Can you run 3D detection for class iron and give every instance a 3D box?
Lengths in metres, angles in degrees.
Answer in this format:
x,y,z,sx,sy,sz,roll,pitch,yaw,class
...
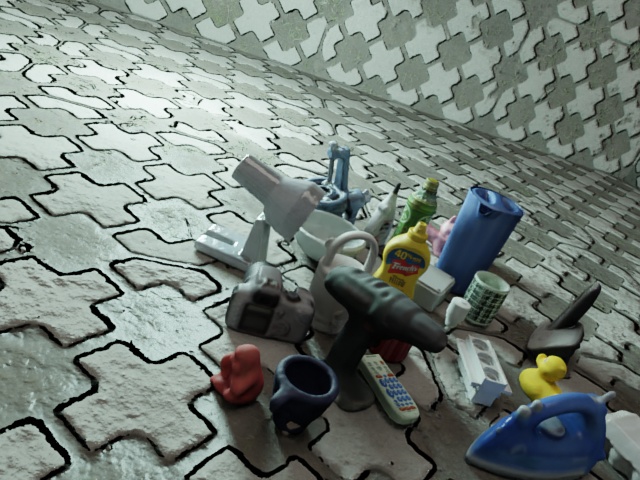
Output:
x,y,z,sx,sy,sz,roll,pitch,yaw,class
0.358,0.294,0.907,0.259,0.141,0.118,6,30,-29,iron

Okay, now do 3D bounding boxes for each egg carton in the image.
x,y,z,sx,sy,sz,roll,pitch,yaw,class
0.549,0.367,0.998,0.107,0.069,0.150,3,32,-33,egg carton

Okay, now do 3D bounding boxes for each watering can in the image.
x,y,z,sx,sy,sz,roll,pitch,yaw,class
0.037,0.062,1.039,0.101,0.194,0.172,-1,34,-39,watering can

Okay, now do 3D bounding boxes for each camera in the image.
x,y,z,sx,sy,sz,roll,pitch,yaw,class
-0.082,0.092,0.996,0.143,0.101,0.136,16,27,-13,camera

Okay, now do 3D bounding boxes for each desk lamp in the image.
x,y,z,sx,sy,sz,roll,pitch,yaw,class
-0.113,-0.046,1.106,0.203,0.213,0.118,23,26,2,desk lamp

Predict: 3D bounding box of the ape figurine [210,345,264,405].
x,y,z,sx,sy,sz,roll,pitch,yaw,class
-0.111,0.184,0.809,0.076,0.092,0.078,18,26,-7,ape figurine

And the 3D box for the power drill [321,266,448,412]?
x,y,z,sx,sy,sz,roll,pitch,yaw,class
0.075,0.155,0.877,0.076,0.208,0.228,-4,36,-41,power drill

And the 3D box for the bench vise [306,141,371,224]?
x,y,z,sx,sy,sz,roll,pitch,yaw,class
0.038,-0.137,1.386,0.121,0.220,0.208,37,30,29,bench vise

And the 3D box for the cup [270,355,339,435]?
x,y,z,sx,sy,sz,roll,pitch,yaw,class
-0.037,0.226,0.786,0.091,0.095,0.118,34,29,23,cup

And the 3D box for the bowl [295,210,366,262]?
x,y,z,sx,sy,sz,roll,pitch,yaw,class
0.012,0.005,1.263,0.167,0.075,0.167,18,26,-9,bowl

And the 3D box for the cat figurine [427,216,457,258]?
x,y,z,sx,sy,sz,roll,pitch,yaw,class
0.321,-0.022,1.503,0.127,0.118,0.067,27,27,11,cat figurine

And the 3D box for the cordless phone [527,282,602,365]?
x,y,z,sx,sy,sz,roll,pitch,yaw,class
0.526,0.174,1.214,0.094,0.185,0.148,31,27,17,cordless phone

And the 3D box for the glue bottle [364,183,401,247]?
x,y,z,sx,sy,sz,roll,pitch,yaw,class
0.158,-0.063,1.392,0.037,0.173,0.078,38,30,30,glue bottle

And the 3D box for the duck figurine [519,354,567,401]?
x,y,z,sx,sy,sz,roll,pitch,yaw,class
0.436,0.264,1.087,0.078,0.086,0.104,11,28,-22,duck figurine
